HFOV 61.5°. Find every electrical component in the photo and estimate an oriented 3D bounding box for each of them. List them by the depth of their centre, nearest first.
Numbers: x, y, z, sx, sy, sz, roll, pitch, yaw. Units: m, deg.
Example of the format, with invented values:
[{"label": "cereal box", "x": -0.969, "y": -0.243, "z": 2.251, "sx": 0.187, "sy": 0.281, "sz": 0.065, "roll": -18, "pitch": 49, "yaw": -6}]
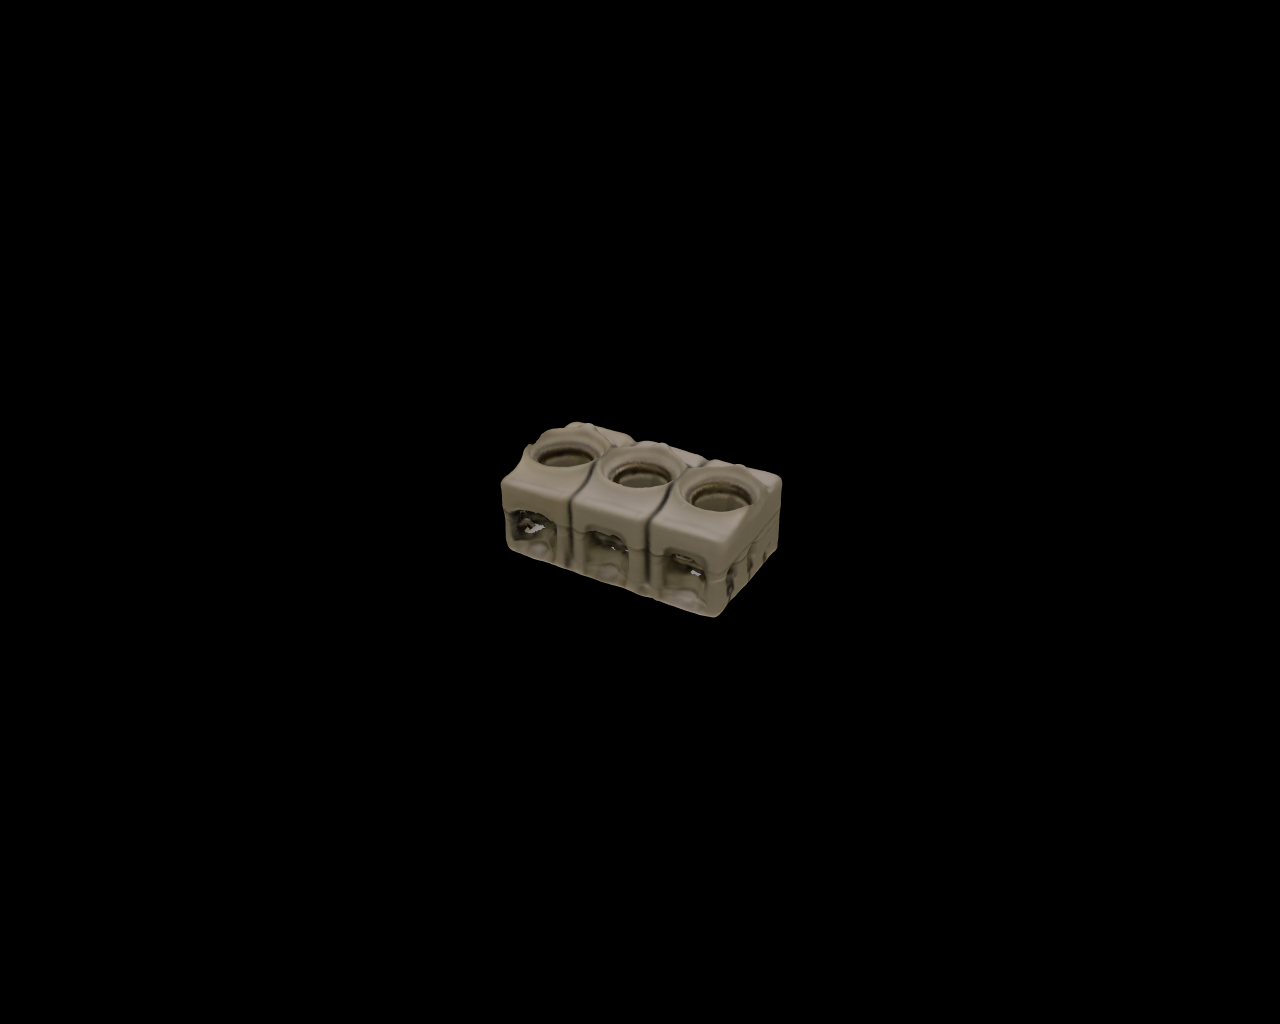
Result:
[{"label": "electrical component", "x": 0.001, "y": -0.003, "z": 0.650, "sx": 0.150, "sy": 0.061, "sz": 0.090, "roll": 17, "pitch": 36, "yaw": 24}]
